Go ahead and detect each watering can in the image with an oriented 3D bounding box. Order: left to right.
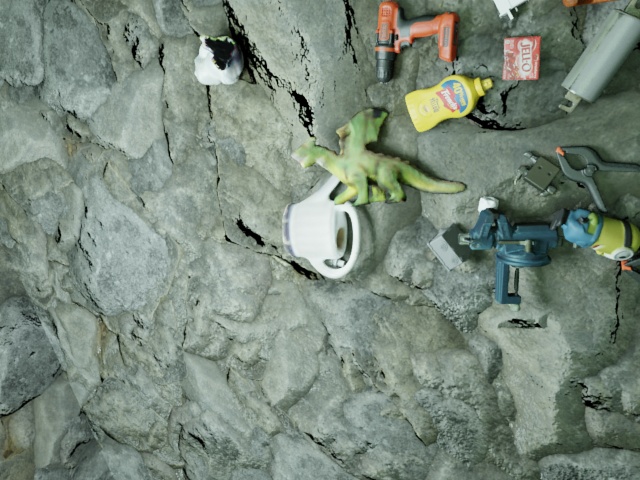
[{"bbox_3d":[0.004,-0.070,1.391,0.224,0.104,0.347,-1,94,25],"label":"watering can"}]

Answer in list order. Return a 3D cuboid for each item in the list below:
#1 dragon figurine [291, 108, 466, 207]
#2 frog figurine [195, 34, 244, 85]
[{"bbox_3d":[0.137,-0.206,1.265,0.410,0.122,0.242,-7,91,1],"label":"dragon figurine"},{"bbox_3d":[-0.277,-0.479,1.410,0.137,0.124,0.157,43,157,-2],"label":"frog figurine"}]
